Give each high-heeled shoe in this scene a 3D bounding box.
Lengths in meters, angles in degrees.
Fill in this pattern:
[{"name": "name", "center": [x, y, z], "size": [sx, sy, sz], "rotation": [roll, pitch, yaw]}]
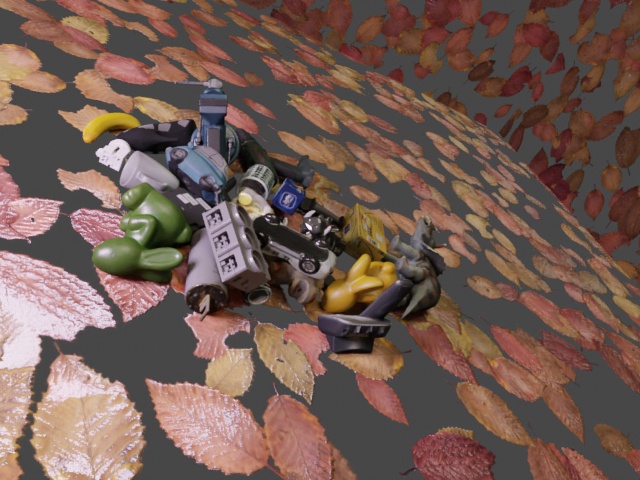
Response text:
[{"name": "high-heeled shoe", "center": [-0.392, -0.254, 1.326], "size": [0.145, 0.086, 0.249], "rotation": [0, 14, 2]}]

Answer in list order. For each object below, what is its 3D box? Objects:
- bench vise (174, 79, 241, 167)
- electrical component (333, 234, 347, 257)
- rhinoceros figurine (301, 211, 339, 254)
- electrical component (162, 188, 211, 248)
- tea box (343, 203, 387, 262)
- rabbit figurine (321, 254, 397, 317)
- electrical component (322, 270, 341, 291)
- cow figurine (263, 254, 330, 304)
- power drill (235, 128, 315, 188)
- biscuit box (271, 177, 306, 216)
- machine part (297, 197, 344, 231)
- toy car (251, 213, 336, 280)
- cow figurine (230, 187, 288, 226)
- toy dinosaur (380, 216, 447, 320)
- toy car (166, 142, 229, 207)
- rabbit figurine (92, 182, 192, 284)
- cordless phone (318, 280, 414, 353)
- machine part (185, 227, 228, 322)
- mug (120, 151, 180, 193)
[{"name": "bench vise", "center": [-0.261, -0.267, 1.319], "size": [0.129, 0.240, 0.223], "rotation": [-12, 88, -9]}, {"name": "electrical component", "center": [0.018, -0.002, 1.358], "size": [0.102, 0.045, 0.078], "rotation": [34, 1, -6]}, {"name": "rhinoceros figurine", "center": [-0.003, -0.004, 1.222], "size": [0.073, 0.112, 0.190], "rotation": [46, 0, 18]}, {"name": "electrical component", "center": [-0.282, -0.047, 1.109], "size": [0.115, 0.058, 0.134], "rotation": [45, 31, 15]}, {"name": "tea box", "center": [0.116, -0.012, 1.431], "size": [0.098, 0.068, 0.170], "rotation": [35, 27, -17]}, {"name": "rabbit figurine", "center": [0.087, 0.112, 1.172], "size": [0.173, 0.162, 0.122], "rotation": [-12, 63, -30]}, {"name": "electrical component", "center": [0.011, 0.091, 1.230], "size": [0.063, 0.021, 0.094], "rotation": [47, 32, 22]}, {"name": "cow figurine", "center": [-0.066, 0.058, 1.147], "size": [0.127, 0.085, 0.195], "rotation": [-5, 46, -39]}, {"name": "power drill", "center": [-0.126, -0.223, 1.503], "size": [0.207, 0.086, 0.232], "rotation": [16, 35, -36]}, {"name": "biscuit box", "center": [-0.075, -0.110, 1.333], "size": [0.063, 0.059, 0.203], "rotation": [35, 8, -8]}, {"name": "machine part", "center": [0.002, -0.074, 1.452], "size": [0.139, 0.039, 0.084], "rotation": [29, 25, -6]}, {"name": "toy car", "center": [-0.063, 0.011, 1.093], "size": [0.202, 0.056, 0.073], "rotation": [26, 46, 3]}, {"name": "cow figurine", "center": [-0.131, -0.051, 1.245], "size": [0.167, 0.068, 0.098], "rotation": [43, 20, -12]}, {"name": "toy dinosaur", "center": [0.250, 0.101, 1.369], "size": [0.192, 0.131, 0.405], "rotation": [25, 37, -15]}, {"name": "toy car", "center": [-0.256, -0.154, 1.177], "size": [0.162, 0.109, 0.103], "rotation": [36, 62, 17]}, {"name": "rabbit figurine", "center": [-0.322, 0.011, 0.962], "size": [0.159, 0.121, 0.170], "rotation": [39, 47, -4]}, {"name": "cordless phone", "center": [0.097, 0.142, 1.076], "size": [0.146, 0.184, 0.089], "rotation": [9, 42, -37]}, {"name": "machine part", "center": [-0.210, 0.054, 1.009], "size": [0.079, 0.079, 0.243], "rotation": [21, 31, -22]}, {"name": "mug", "center": [-0.348, -0.127, 1.127], "size": [0.107, 0.080, 0.110], "rotation": [25, -1, -37]}]
